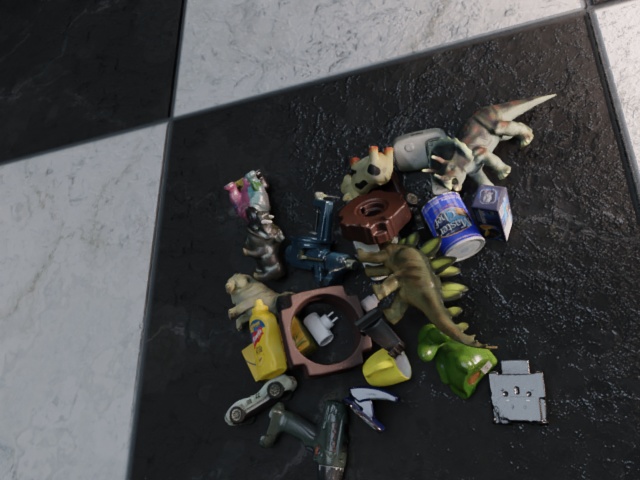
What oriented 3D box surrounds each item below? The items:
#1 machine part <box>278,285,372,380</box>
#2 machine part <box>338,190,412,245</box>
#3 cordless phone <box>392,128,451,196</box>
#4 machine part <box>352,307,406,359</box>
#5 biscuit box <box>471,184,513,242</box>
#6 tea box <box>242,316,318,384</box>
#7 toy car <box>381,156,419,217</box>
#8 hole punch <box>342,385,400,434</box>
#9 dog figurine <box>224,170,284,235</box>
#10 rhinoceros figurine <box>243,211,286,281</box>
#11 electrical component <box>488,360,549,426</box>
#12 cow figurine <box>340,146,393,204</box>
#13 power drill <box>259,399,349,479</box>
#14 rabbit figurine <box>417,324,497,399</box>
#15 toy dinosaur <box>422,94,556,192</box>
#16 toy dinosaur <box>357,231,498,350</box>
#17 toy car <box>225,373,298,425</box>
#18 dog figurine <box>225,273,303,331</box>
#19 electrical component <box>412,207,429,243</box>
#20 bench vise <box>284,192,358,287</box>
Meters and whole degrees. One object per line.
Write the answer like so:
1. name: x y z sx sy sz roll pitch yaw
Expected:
1. machine part: 0.009 0.222 1.288 0.201 0.087 0.201 -11 69 -12
2. machine part: 0.131 -0.060 1.319 0.179 0.056 0.179 -15 31 9
3. cordless phone: 0.271 -0.192 1.408 0.147 0.088 0.184 -10 70 19
4. machine part: 0.139 0.210 1.219 0.084 0.039 0.139 -26 44 -16
5. biscuit box: 0.396 -0.059 1.227 0.063 0.202 0.059 13 76 28
6. tea box: -0.103 0.281 1.373 0.169 0.068 0.098 -37 61 6
7. toy car: 0.197 -0.138 1.418 0.053 0.089 0.202 -5 55 -27
8. hole punch: 0.117 0.364 1.213 0.116 0.142 0.092 34 86 16
9. dog figurine: -0.179 -0.083 1.545 0.108 0.191 0.219 -24 96 9
10. rhinoceros figurine: -0.145 0.018 1.426 0.112 0.073 0.190 -11 103 6
11. electrical component: 0.419 0.324 1.141 0.115 0.058 0.134 -7 67 18
12. cow figurine: 0.120 -0.159 1.420 0.195 0.085 0.127 -24 66 58
13. power drill: -0.035 0.478 1.255 0.208 0.086 0.232 7 70 29
14. rabbit figurine: 0.274 0.251 1.190 0.170 0.159 0.121 38 96 41
15. toy dinosaur: 0.403 -0.251 1.324 0.192 0.131 0.405 36 74 3
16. toy dinosaur: 0.215 0.091 1.194 0.199 0.104 0.472 -29 44 4
17. toy car: -0.147 0.400 1.337 0.202 0.073 0.056 -34 59 7
18. dog figurine: -0.145 0.146 1.443 0.191 0.121 0.172 -13 67 2
19. electrical component: 0.255 -0.034 1.351 0.021 0.093 0.063 -19 35 14
20. bench vise: 0.005 -0.004 1.401 0.224 0.129 0.240 10 95 48
